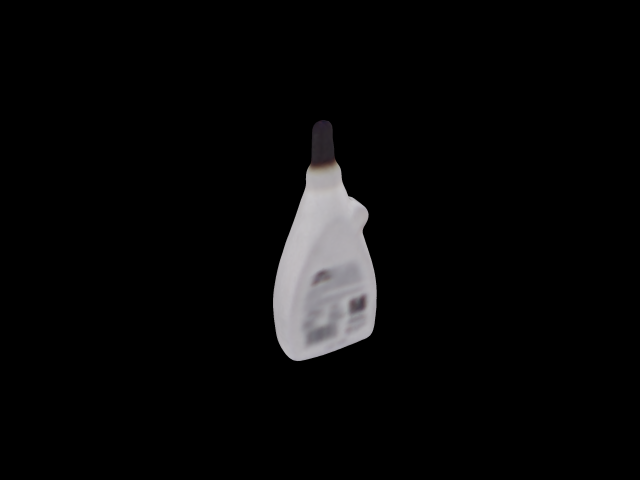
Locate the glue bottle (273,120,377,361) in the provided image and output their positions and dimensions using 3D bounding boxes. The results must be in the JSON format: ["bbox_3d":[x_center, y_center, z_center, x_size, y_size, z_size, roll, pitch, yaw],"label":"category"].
[{"bbox_3d":[0.004,0.001,0.400,0.078,0.173,0.037,-14,32,-23],"label":"glue bottle"}]
